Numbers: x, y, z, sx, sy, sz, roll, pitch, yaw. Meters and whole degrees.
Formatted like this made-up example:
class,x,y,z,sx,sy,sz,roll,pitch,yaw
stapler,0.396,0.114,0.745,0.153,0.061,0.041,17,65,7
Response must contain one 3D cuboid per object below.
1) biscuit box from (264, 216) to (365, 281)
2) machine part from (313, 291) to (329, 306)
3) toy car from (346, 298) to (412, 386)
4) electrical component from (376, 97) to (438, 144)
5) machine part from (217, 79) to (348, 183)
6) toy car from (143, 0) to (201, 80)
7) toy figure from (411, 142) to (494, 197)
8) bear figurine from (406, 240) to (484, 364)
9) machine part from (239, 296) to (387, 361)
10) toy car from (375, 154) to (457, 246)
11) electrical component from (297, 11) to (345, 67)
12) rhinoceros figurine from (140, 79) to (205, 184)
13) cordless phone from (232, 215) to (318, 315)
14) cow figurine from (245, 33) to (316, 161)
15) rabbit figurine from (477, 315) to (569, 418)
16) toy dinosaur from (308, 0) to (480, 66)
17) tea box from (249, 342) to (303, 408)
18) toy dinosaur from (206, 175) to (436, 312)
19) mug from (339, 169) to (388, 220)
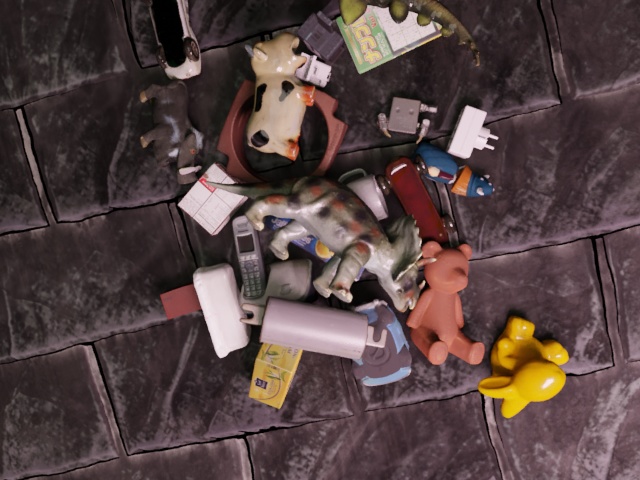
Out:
class,x,y,z,sx,sy,sz,roll,pitch,yaw
biscuit box,-0.002,-0.003,0.992,0.203,0.063,0.059,30,97,1
machine part,-0.008,0.125,1.020,0.084,0.039,0.138,-20,96,15
toy car,0.098,0.175,0.981,0.109,0.103,0.161,-19,103,6
electrical component,0.153,-0.216,0.964,0.102,0.045,0.078,15,99,3
machine part,-0.066,-0.184,0.968,0.201,0.087,0.201,24,96,2
toy car,-0.271,-0.393,0.980,0.074,0.056,0.201,-12,94,13
toy figure,0.236,-0.120,0.959,0.154,0.057,0.064,33,74,4
bear figurine,0.231,0.106,0.955,0.120,0.132,0.195,9,102,-25
machine part,-0.011,0.144,0.878,0.243,0.079,0.079,12,97,-5
toy car,0.172,-0.064,0.954,0.089,0.053,0.202,-31,121,7
electrical component,0.003,-0.348,0.927,0.075,0.119,0.048,40,98,-3
rhinoceros figurine,-0.269,-0.198,0.995,0.112,0.073,0.190,-6,96,0
cordless phone,-0.084,0.038,0.963,0.147,0.088,0.184,-10,94,28
cow figurine,-0.073,-0.240,0.881,0.127,0.085,0.194,15,98,-3
rabbit figurine,0.352,0.224,0.930,0.162,0.173,0.122,-42,95,4
toy dinosaur,0.080,-0.440,0.876,0.472,0.105,0.198,31,67,9
tea box,-0.075,0.220,0.963,0.068,0.169,0.098,21,53,3
toy dinosaur,0.016,-0.030,0.887,0.405,0.131,0.192,42,73,5
mug,0.057,-0.074,0.975,0.107,0.080,0.109,-21,69,11
